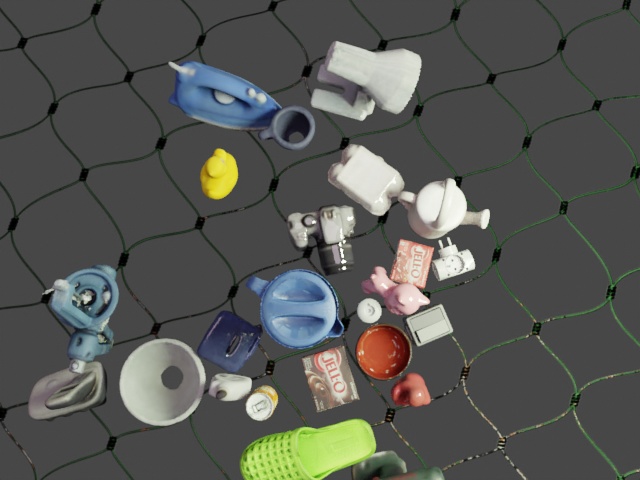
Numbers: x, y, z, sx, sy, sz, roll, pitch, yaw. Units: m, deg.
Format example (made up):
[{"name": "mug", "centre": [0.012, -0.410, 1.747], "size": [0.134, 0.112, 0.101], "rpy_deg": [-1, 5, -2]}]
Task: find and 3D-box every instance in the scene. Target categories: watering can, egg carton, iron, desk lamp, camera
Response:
[{"name": "watering can", "centre": [0.242, -0.064, 1.123], "size": [0.173, 0.194, 0.101], "rpy_deg": [-5, 83, 0]}, {"name": "egg carton", "centre": [0.096, -0.127, 1.193], "size": [0.150, 0.069, 0.107], "rpy_deg": [36, 84, 4]}, {"name": "iron", "centre": [-0.185, -0.302, 1.176], "size": [0.258, 0.141, 0.119], "rpy_deg": [17, 84, 2]}, {"name": "desk lamp", "centre": [0.085, -0.317, 1.143], "size": [0.203, 0.213, 0.118], "rpy_deg": [14, 83, 2]}, {"name": "camera", "centre": [0.011, 0.004, 1.161], "size": [0.143, 0.101, 0.137], "rpy_deg": [-11, 83, -1]}]

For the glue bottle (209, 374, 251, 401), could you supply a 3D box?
[{"name": "glue bottle", "centre": [-0.178, 0.285, 1.091], "size": [0.078, 0.173, 0.037], "rpy_deg": [10, 83, 1]}]

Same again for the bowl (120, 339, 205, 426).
[{"name": "bowl", "centre": [-0.305, 0.279, 1.141], "size": [0.167, 0.075, 0.167], "rpy_deg": [0, 83, 0]}]

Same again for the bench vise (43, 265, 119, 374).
[{"name": "bench vise", "centre": [-0.443, 0.146, 1.083], "size": [0.121, 0.220, 0.207], "rpy_deg": [-11, 83, -1]}]

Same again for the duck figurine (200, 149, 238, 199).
[{"name": "duck figurine", "centre": [-0.214, -0.140, 1.185], "size": [0.077, 0.086, 0.105], "rpy_deg": [15, 83, 2]}]

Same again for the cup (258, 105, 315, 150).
[{"name": "cup", "centre": [-0.067, -0.219, 1.190], "size": [0.118, 0.095, 0.092], "rpy_deg": [-15, 83, -2]}]

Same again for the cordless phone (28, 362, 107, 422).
[{"name": "cordless phone", "centre": [-0.495, 0.295, 1.083], "size": [0.147, 0.185, 0.094], "rpy_deg": [-19, 83, -2]}]

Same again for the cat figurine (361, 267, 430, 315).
[{"name": "cat figurine", "centre": [0.149, 0.105, 1.141], "size": [0.128, 0.118, 0.067], "rpy_deg": [35, 85, 4]}]

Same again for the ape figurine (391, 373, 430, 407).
[{"name": "ape figurine", "centre": [0.183, 0.305, 1.131], "size": [0.078, 0.092, 0.076], "rpy_deg": [28, 84, 3]}]

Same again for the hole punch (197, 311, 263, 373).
[{"name": "hole punch", "centre": [-0.177, 0.201, 1.143], "size": [0.101, 0.091, 0.109], "rpy_deg": [30, 84, 3]}]

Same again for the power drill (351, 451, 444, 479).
[{"name": "power drill", "centre": [0.109, 0.458, 1.054], "size": [0.229, 0.208, 0.075], "rpy_deg": [-13, 83, -1]}]
